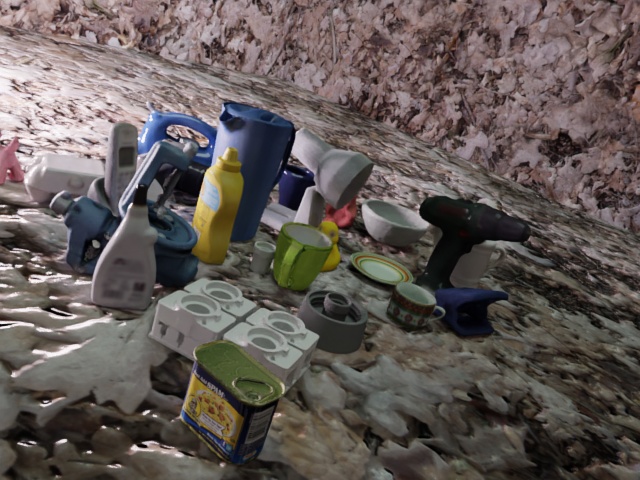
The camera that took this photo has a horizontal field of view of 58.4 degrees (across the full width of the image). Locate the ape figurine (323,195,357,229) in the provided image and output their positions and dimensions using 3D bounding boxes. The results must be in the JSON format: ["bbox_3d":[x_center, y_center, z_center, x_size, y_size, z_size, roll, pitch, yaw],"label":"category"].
[{"bbox_3d":[0.057,-0.074,1.330,0.076,0.092,0.077,1,26,-39],"label":"ape figurine"}]

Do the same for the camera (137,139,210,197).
[{"bbox_3d":[-0.293,-0.144,1.193,0.136,0.101,0.143,20,20,5],"label":"camera"}]

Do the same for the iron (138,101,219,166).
[{"bbox_3d":[-0.300,-0.226,1.339,0.259,0.141,0.118,12,21,-18],"label":"iron"}]

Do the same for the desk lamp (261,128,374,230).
[{"bbox_3d":[-0.012,-0.109,1.183,0.202,0.213,0.118,25,21,17],"label":"desk lamp"}]

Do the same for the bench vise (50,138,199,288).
[{"bbox_3d":[-0.257,-0.044,0.794,0.208,0.220,0.121,7,23,-29],"label":"bench vise"}]

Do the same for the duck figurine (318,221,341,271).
[{"bbox_3d":[0.010,0.004,1.097,0.077,0.086,0.105,23,21,12],"label":"duck figurine"}]

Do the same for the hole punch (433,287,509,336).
[{"bbox_3d":[0.266,0.112,1.034,0.109,0.091,0.100,2,26,-38],"label":"hole punch"}]

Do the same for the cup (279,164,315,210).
[{"bbox_3d":[-0.050,-0.118,1.347,0.118,0.095,0.091,4,24,-34],"label":"cup"}]

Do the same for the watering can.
[{"bbox_3d":[0.311,0.003,1.203,0.173,0.194,0.100,7,23,-29],"label":"watering can"}]

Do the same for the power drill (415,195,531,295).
[{"bbox_3d":[0.274,0.019,1.110,0.076,0.208,0.228,-3,29,-44],"label":"power drill"}]

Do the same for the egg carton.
[{"bbox_3d":[-0.435,-0.102,1.008,0.151,0.069,0.107,6,23,-30],"label":"egg carton"}]

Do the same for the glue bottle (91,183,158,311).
[{"bbox_3d":[-0.243,0.008,0.740,0.078,0.173,0.037,10,22,-21],"label":"glue bottle"}]

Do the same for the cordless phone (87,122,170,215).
[{"bbox_3d":[-0.307,-0.104,0.957,0.094,0.185,0.148,25,21,17],"label":"cordless phone"}]

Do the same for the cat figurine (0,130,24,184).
[{"bbox_3d":[-0.576,-0.173,0.998,0.127,0.118,0.067,23,21,13],"label":"cat figurine"}]

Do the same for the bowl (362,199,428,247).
[{"bbox_3d":[0.167,-0.030,1.337,0.167,0.075,0.167,16,20,-6],"label":"bowl"}]
